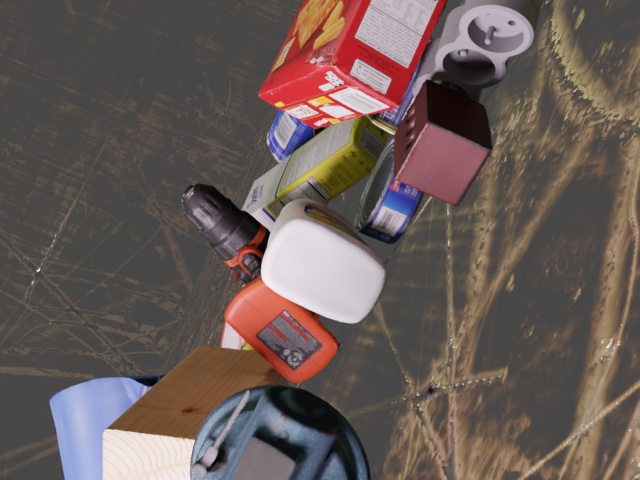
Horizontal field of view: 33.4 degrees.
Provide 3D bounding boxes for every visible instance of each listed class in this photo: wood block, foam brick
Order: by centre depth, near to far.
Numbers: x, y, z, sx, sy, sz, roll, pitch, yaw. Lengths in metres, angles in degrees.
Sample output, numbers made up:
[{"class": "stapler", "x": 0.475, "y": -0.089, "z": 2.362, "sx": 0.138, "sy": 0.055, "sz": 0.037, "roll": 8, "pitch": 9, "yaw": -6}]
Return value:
[{"class": "foam brick", "x": 0.087, "y": -0.071, "z": 0.766, "sx": 0.078, "sy": 0.051, "sz": 0.053, "roll": -83, "pitch": 18, "yaw": -60}, {"class": "wood block", "x": -0.097, "y": 0.165, "z": 0.896, "sx": 0.206, "sy": 0.091, "sz": 0.090, "roll": -41, "pitch": -47, "yaw": -71}]

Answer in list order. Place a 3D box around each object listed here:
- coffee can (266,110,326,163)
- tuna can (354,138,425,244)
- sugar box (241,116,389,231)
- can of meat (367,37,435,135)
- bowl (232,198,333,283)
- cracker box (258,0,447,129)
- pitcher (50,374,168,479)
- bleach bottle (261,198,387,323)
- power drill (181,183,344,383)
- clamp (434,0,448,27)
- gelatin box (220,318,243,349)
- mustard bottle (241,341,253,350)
[{"class": "coffee can", "x": 0.009, "y": -0.154, "z": 1.253, "sx": 0.102, "sy": 0.102, "sz": 0.140, "roll": -77, "pitch": 13, "yaw": -48}, {"class": "tuna can", "x": 0.061, "y": -0.040, "z": 0.897, "sx": 0.086, "sy": 0.033, "sz": 0.086, "roll": -158, "pitch": 91, "yaw": -81}, {"class": "sugar box", "x": -0.007, "y": -0.069, "z": 1.122, "sx": 0.176, "sy": 0.048, "sz": 0.093, "roll": -36, "pitch": 21, "yaw": 33}, {"class": "can of meat", "x": 0.084, "y": -0.131, "z": 0.914, "sx": 0.084, "sy": 0.057, "sz": 0.102, "roll": -63, "pitch": 10, "yaw": 12}, {"class": "bowl", "x": -0.058, "y": -0.021, "z": 1.266, "sx": 0.162, "sy": 0.055, "sz": 0.162, "roll": -42, "pitch": 3, "yaw": 2}, {"class": "cracker box", "x": 0.043, "y": -0.205, "z": 0.872, "sx": 0.213, "sy": 0.072, "sz": 0.164, "roll": -66, "pitch": 20, "yaw": -9}, {"class": "pitcher", "x": -0.189, "y": 0.263, "z": 1.057, "sx": 0.149, "sy": 0.145, "sz": 0.243, "roll": 61, "pitch": -164, "yaw": -70}, {"class": "bleach bottle", "x": -0.006, "y": 0.001, "z": 0.967, "sx": 0.068, "sy": 0.102, "sz": 0.251, "roll": -61, "pitch": 11, "yaw": 8}, {"class": "power drill", "x": -0.054, "y": 0.036, "z": 0.976, "sx": 0.057, "sy": 0.184, "sz": 0.187, "roll": -44, "pitch": 21, "yaw": 10}, {"class": "clamp", "x": 0.101, "y": -0.225, "z": 1.043, "sx": 0.164, "sy": 0.036, "sz": 0.210, "roll": -48, "pitch": -2, "yaw": -4}, {"class": "gelatin box", "x": -0.082, "y": 0.124, "z": 1.184, "sx": 0.073, "sy": 0.030, "sz": 0.089, "roll": 4, "pitch": -82, "yaw": -65}, {"class": "mustard bottle", "x": -0.047, "y": 0.091, "z": 1.126, "sx": 0.096, "sy": 0.058, "sz": 0.191, "roll": 116, "pitch": 173, "yaw": -71}]
